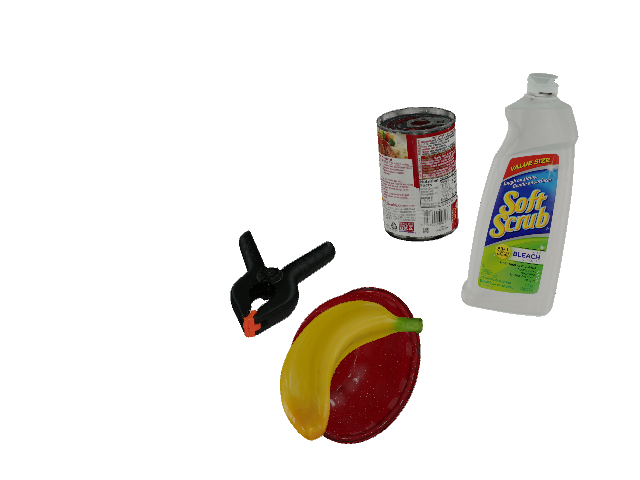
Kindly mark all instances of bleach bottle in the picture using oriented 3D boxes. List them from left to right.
[{"bbox_3d":[0.211,-0.050,1.123,0.103,0.251,0.068,9,19,16],"label":"bleach bottle"}]

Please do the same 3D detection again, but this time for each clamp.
[{"bbox_3d":[-0.048,0.048,1.254,0.120,0.039,0.171,-3,40,10],"label":"clamp"}]

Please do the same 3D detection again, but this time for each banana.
[{"bbox_3d":[0.011,0.086,0.800,0.070,0.037,0.197,9,24,25],"label":"banana"}]

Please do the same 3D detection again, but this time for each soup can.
[{"bbox_3d":[0.086,-0.058,0.932,0.068,0.102,0.068,-5,23,2],"label":"soup can"}]

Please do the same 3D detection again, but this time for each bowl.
[{"bbox_3d":[0.020,0.117,1.060,0.162,0.162,0.055,0,-17,45],"label":"bowl"}]
